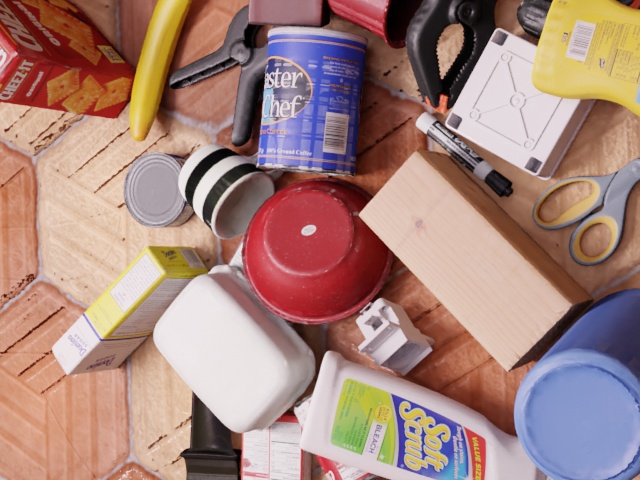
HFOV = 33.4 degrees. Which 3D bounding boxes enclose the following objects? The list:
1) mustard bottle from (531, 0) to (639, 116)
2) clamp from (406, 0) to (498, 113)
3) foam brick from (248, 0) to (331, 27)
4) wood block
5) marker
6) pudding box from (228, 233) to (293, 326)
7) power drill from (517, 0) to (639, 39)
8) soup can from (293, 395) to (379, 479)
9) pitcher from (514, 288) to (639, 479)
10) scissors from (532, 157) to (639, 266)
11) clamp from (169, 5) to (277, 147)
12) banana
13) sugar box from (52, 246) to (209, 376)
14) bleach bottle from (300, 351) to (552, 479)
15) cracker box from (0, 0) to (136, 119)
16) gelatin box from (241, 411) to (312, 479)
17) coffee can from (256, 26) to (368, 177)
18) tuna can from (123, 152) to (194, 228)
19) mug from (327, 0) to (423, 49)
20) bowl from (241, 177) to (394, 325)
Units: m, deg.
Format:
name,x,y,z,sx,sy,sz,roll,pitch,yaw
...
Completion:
name,x,y,z,sx,sy,sz,roll,pitch,yaw
mustard bottle,0.286,-0.152,0.916,0.192,0.058,0.096,19,95,21
clamp,0.143,-0.227,1.027,0.036,0.164,0.210,-132,43,-60
foam brick,-0.030,-0.247,1.094,0.078,0.053,0.051,5,108,10
wood block,0.149,0.017,1.019,0.206,0.090,0.091,48,109,18
marker,0.145,-0.084,1.061,0.121,0.020,0.020,43,107,20
pudding box,-0.056,0.044,1.147,0.090,0.039,0.113,36,103,21
power drill,0.293,-0.240,0.971,0.185,0.057,0.188,29,105,19
soup can,0.024,0.202,1.090,0.069,0.068,0.102,-34,75,22
pitcher,0.255,0.121,0.882,0.145,0.242,0.149,44,113,16
scissors,0.296,-0.045,0.989,0.202,0.016,0.096,-24,81,24
clamp,-0.090,-0.201,1.164,0.120,0.039,0.171,33,98,15
banana,-0.181,-0.210,1.198,0.037,0.069,0.198,16,106,-14
sugar box,-0.211,0.078,1.191,0.176,0.093,0.048,-42,72,19
bleach bottle,0.113,0.189,1.022,0.251,0.068,0.102,16,86,4
cracker box,-0.320,-0.219,1.179,0.164,0.213,0.072,47,109,18
gelatin box,-0.046,0.228,1.145,0.073,0.030,0.089,1,90,25
coffee can,-0.008,-0.139,1.089,0.103,0.102,0.140,6,92,26
tuna can,-0.178,-0.056,1.209,0.086,0.033,0.086,0,90,26
mug,0.056,-0.251,1.055,0.082,0.117,0.093,31,96,28
bowl,-0.007,0.001,1.082,0.162,0.055,0.162,-3,70,9
